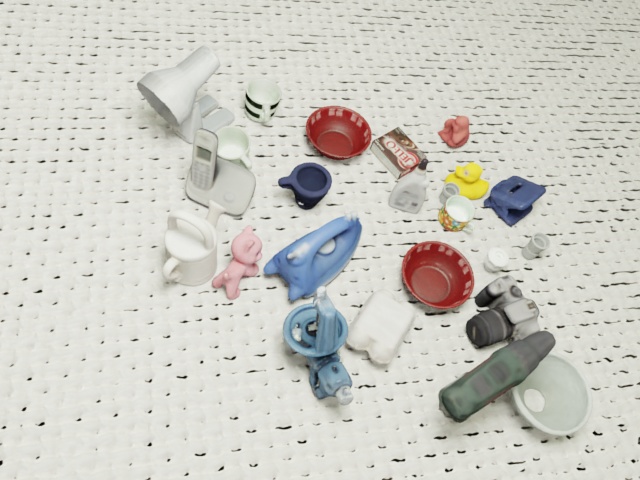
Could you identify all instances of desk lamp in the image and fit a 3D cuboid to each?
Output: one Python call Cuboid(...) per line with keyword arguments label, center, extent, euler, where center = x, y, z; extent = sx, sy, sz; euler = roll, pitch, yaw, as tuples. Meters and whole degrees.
Cuboid(label="desk lamp", center=(-0.290, -0.314, 1.263), extent=(0.118, 0.213, 0.203), euler=(39, 60, 12))

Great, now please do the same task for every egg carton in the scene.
Cuboid(label="egg carton", center=(0.122, 0.172, 1.148), extent=(0.107, 0.069, 0.150), euler=(31, 59, 7))

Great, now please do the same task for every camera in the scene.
Cuboid(label="camera", center=(0.371, 0.155, 1.190), extent=(0.137, 0.101, 0.143), euler=(-16, 64, -19))

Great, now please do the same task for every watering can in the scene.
Cuboid(label="watering can", center=(-0.245, -0.003, 1.102), extent=(0.101, 0.194, 0.173), euler=(11, 59, -5))

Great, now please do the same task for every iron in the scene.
Cuboid(label="iron", center=(0.011, 0.004, 1.181), extent=(0.259, 0.141, 0.118), euler=(-38, 73, -27))

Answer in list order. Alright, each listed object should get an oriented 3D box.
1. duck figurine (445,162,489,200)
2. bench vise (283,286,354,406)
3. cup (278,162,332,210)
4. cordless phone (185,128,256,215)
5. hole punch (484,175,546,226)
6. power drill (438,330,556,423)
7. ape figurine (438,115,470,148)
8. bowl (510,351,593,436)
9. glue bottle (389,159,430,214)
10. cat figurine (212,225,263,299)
Cuboid(label="duck figurine", center=(0.361, -0.149, 1.374), extent=(0.104, 0.086, 0.077), euler=(16, 58, -2))
Cuboid(label="bench vise", center=(0.019, 0.182, 1.033), extent=(0.122, 0.219, 0.207), euler=(-36, 72, -27))
Cuboid(label="cup", center=(-0.038, -0.110, 1.265), extent=(0.118, 0.095, 0.091), euler=(-4, 61, -13))
Cuboid(label="cordless phone", center=(-0.205, -0.145, 1.198), extent=(0.147, 0.185, 0.094), euler=(19, 58, 0))
Cuboid(label="hole punch", center=(0.464, -0.105, 1.366), extent=(0.109, 0.091, 0.101), euler=(-34, 72, -26))
Cuboid(label="power drill", center=(0.306, 0.259, 1.053), extent=(0.230, 0.208, 0.075), euler=(-27, 69, -24))
Cuboid(label="ape figurine", center=(0.347, -0.280, 1.444), extent=(0.076, 0.092, 0.078), euler=(15, 58, -2))
Cuboid(label="bowl", center=(0.442, 0.307, 1.132), extent=(0.167, 0.075, 0.167), euler=(5, 59, -8))
Cuboid(label="glue bottle", center=(0.211, -0.125, 1.278), extent=(0.078, 0.173, 0.037), euler=(18, 58, 0))
Cuboid(label="cat figurine", center=(-0.158, 0.038, 1.140), extent=(0.067, 0.118, 0.128), euler=(30, 59, 7))
